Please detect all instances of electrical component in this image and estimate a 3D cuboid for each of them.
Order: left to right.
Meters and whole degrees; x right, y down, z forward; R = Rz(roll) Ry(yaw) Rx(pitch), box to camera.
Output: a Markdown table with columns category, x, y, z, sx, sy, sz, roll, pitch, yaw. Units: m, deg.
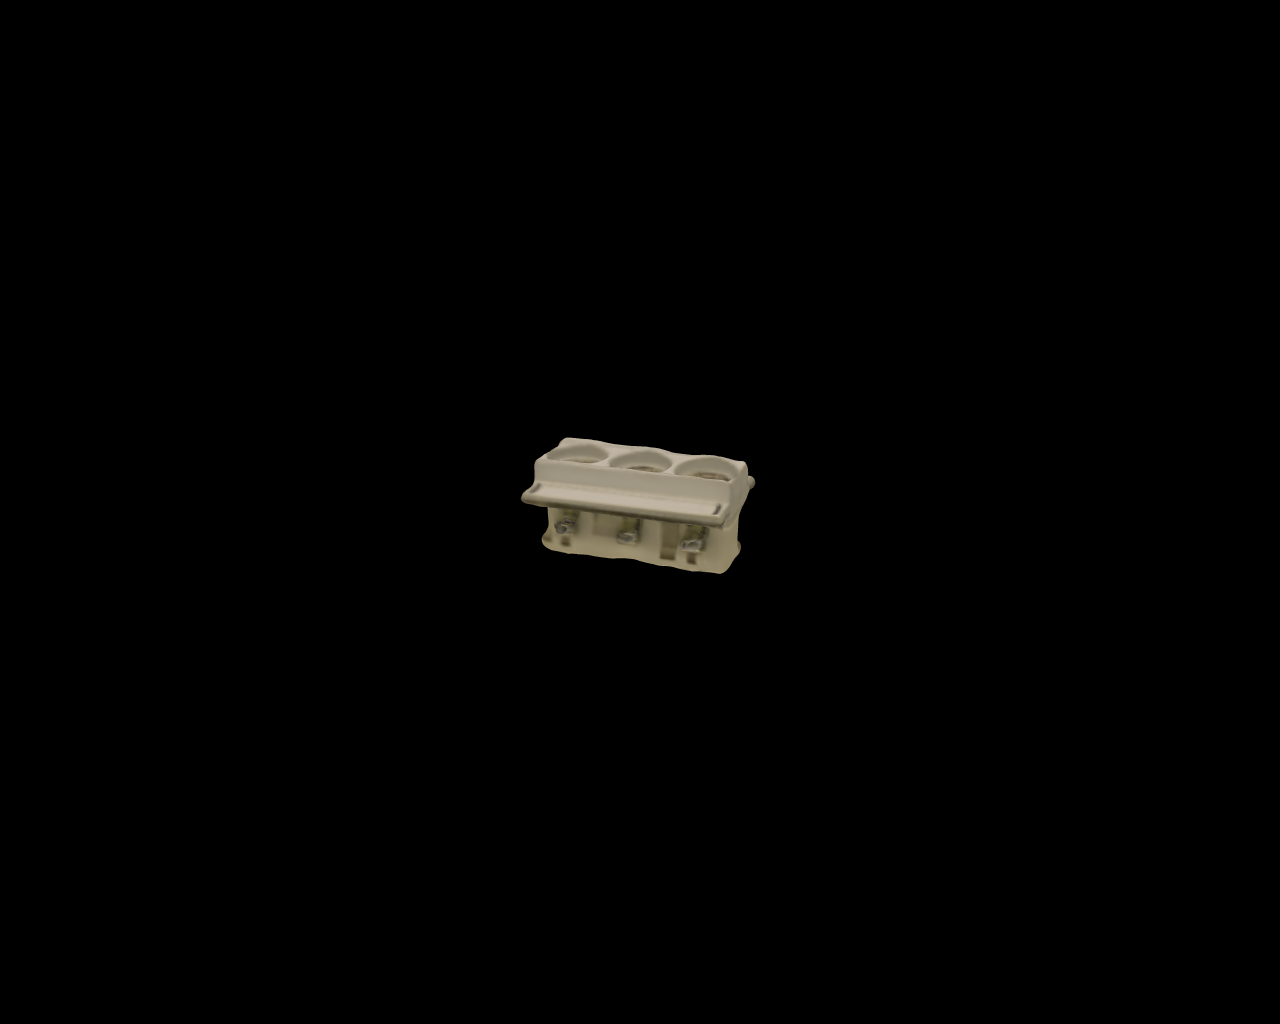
| category | x | y | z | sx | sy | sz | roll | pitch | yaw |
| --- | --- | --- | --- | --- | --- | --- | --- | --- | --- |
| electrical component | 0.001 | -0.003 | 0.650 | 0.121 | 0.063 | 0.079 | 8 | 24 | 18 |
